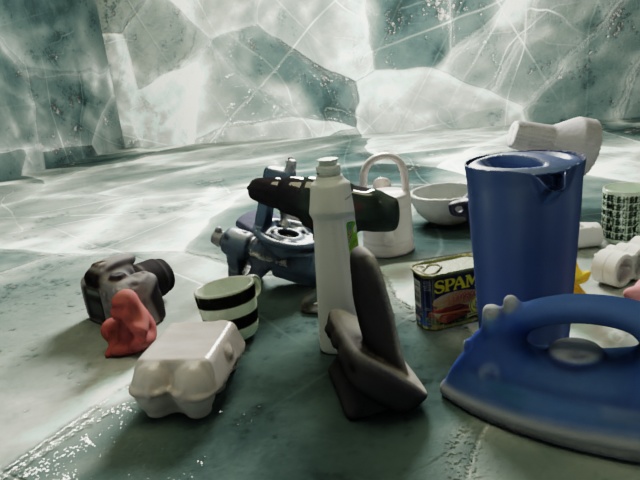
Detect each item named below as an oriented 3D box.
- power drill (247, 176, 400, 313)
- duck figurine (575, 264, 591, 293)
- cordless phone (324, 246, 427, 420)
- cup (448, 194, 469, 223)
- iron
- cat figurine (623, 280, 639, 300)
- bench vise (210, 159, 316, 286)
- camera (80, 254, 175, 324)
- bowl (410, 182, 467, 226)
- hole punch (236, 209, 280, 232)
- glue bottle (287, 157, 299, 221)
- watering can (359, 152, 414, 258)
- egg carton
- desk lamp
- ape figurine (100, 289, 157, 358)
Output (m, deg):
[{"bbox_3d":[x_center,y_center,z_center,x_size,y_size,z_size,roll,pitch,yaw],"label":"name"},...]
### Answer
[{"bbox_3d":[0.008,0.003,0.870,0.229,0.208,0.076,-2,18,13],"label":"power drill"},{"bbox_3d":[0.329,0.057,0.798,0.078,0.086,0.104,-20,22,-37],"label":"duck figurine"},{"bbox_3d":[0.053,0.085,0.630,0.094,0.185,0.147,-10,18,-13],"label":"cordless phone"},{"bbox_3d":[0.306,-0.038,1.099,0.118,0.095,0.091,-7,17,-2],"label":"cup"},{"bbox_3d":[0.241,0.111,0.557,0.257,0.141,0.119,3,19,26],"label":"iron"},{"bbox_3d":[0.409,0.080,0.643,0.127,0.118,0.067,2,19,23],"label":"cat figurine"},{"bbox_3d":[-0.093,-0.024,0.973,0.207,0.220,0.121,-6,17,0],"label":"bench vise"},{"bbox_3d":[-0.299,0.071,0.935,0.142,0.101,0.137,8,22,37],"label":"camera"},{"bbox_3d":[0.282,-0.075,1.261,0.167,0.075,0.167,-5,17,2],"label":"bowl"},{"bbox_3d":[-0.103,-0.013,1.160,0.100,0.091,0.109,5,20,32],"label":"hole punch"},{"bbox_3d":[-0.059,-0.102,1.292,0.078,0.173,0.037,-20,22,-38],"label":"glue bottle"},{"bbox_3d":[0.123,-0.074,1.107,0.101,0.194,0.172,-11,18,-17],"label":"watering can"},{"bbox_3d":[-0.153,0.150,0.685,0.107,0.069,0.150,-3,17,9],"label":"egg carton"},{"bbox_3d":[0.472,-0.148,1.198,0.203,0.214,0.118,-5,17,2],"label":"desk lamp"},{"bbox_3d":[-0.269,0.113,0.804,0.077,0.092,0.076,11,24,44],"label":"ape figurine"}]
